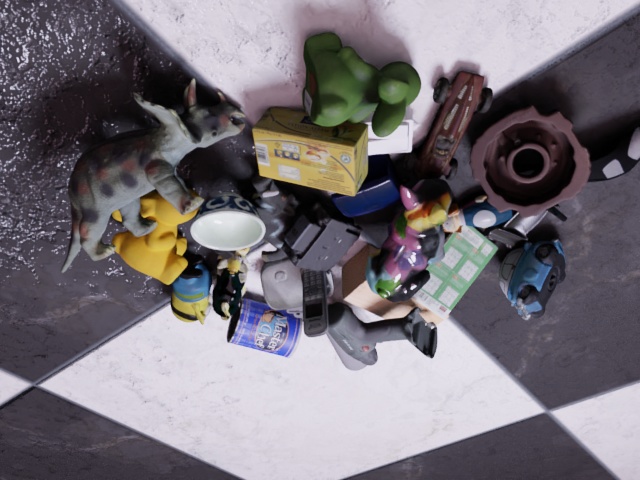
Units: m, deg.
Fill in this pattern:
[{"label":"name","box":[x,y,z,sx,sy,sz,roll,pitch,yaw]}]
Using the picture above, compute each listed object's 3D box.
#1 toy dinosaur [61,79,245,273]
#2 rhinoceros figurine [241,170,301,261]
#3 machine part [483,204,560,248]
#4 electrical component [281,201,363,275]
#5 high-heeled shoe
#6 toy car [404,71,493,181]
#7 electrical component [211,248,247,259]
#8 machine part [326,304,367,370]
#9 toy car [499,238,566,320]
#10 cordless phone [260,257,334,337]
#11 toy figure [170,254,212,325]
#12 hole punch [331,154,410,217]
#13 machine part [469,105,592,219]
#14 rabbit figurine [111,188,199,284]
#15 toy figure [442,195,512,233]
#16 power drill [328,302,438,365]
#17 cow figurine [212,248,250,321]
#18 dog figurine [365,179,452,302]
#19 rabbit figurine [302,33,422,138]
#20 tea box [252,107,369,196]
[{"label":"toy dinosaur","box":[-0.304,-0.097,0.835,0.405,0.131,0.192,-25,98,12]},{"label":"rhinoceros figurine","box":[-0.085,-0.042,0.971,0.112,0.073,0.190,-12,133,13]},{"label":"machine part","box":[0.373,-0.040,0.998,0.084,0.039,0.139,26,130,-16]},{"label":"electrical component","box":[-0.002,-0.003,0.967,0.134,0.058,0.115,17,114,-49]},{"label":"high-heeled shoe","box":[0.428,-0.143,0.897,0.145,0.086,0.248,43,106,2]},{"label":"toy car","box":[0.204,-0.172,0.862,0.089,0.053,0.202,13,134,-8]},{"label":"electrical component","box":[-0.170,-0.013,0.996,0.045,0.078,0.102,-26,118,40]},{"label":"machine part","box":[0.061,0.221,1.221,0.079,0.079,0.242,-15,133,14]},{"label":"toy car","box":[0.407,0.070,1.052,0.103,0.161,0.109,22,164,45]},{"label":"cordless phone","box":[-0.043,0.119,1.048,0.147,0.184,0.088,-14,136,12]},{"label":"toy figure","box":[-0.267,0.101,1.105,0.089,0.082,0.180,18,142,9]},{"label":"hole punch","box":[0.082,-0.085,0.921,0.142,0.092,0.115,-20,135,14]},{"label":"machine part","box":[0.331,-0.126,0.857,0.180,0.056,0.179,6,110,17]},{"label":"rabbit figurine","box":[-0.289,-0.034,0.973,0.162,0.122,0.173,34,112,-17]},{"label":"toy figure","box":[0.267,-0.046,0.981,0.155,0.058,0.064,-12,94,13]},{"label":"power drill","box":[0.128,0.194,1.082,0.207,0.086,0.231,-4,144,39]},{"label":"cow figurine","box":[-0.180,0.077,1.069,0.068,0.098,0.167,11,127,-5]},{"label":"dog figurine","box":[0.153,-0.004,0.911,0.109,0.191,0.219,35,163,19]},{"label":"rabbit figurine","box":[0.071,-0.222,0.764,0.170,0.159,0.121,-8,125,-13]},{"label":"tea box","box":[-0.013,-0.140,0.842,0.170,0.068,0.098,15,138,16]}]
